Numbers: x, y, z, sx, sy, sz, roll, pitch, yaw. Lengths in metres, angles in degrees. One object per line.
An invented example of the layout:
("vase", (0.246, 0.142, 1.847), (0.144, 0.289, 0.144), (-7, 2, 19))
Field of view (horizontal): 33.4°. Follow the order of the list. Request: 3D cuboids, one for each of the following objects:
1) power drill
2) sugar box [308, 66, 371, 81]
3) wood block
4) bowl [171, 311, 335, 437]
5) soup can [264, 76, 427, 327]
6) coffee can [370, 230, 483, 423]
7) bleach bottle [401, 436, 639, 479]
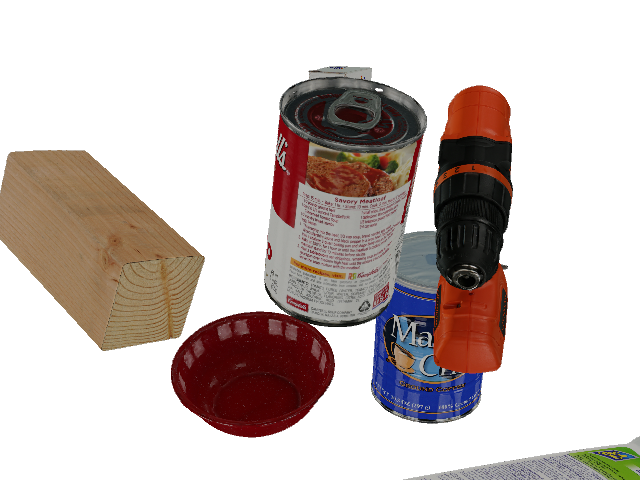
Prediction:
("power drill", (0.110, 0.010, 0.769), (0.057, 0.188, 0.184), (5, 45, 10))
("sugar box", (0.015, -0.085, 1.075), (0.048, 0.176, 0.093), (5, 13, 18))
("wood block", (-0.211, 0.002, 0.991), (0.090, 0.091, 0.206), (-6, 34, -45))
("bowl", (-0.065, 0.143, 1.059), (0.162, 0.055, 0.162), (-2, 37, 2))
("soup can", (0.010, -0.018, 0.512), (0.068, 0.102, 0.068), (5, 34, -4))
("coffee can", (0.099, 0.076, 0.954), (0.103, 0.140, 0.103), (1, 28, -1))
("bleach bottle", (0.161, 0.164, 0.631), (0.250, 0.068, 0.103), (-7, 20, -21))
